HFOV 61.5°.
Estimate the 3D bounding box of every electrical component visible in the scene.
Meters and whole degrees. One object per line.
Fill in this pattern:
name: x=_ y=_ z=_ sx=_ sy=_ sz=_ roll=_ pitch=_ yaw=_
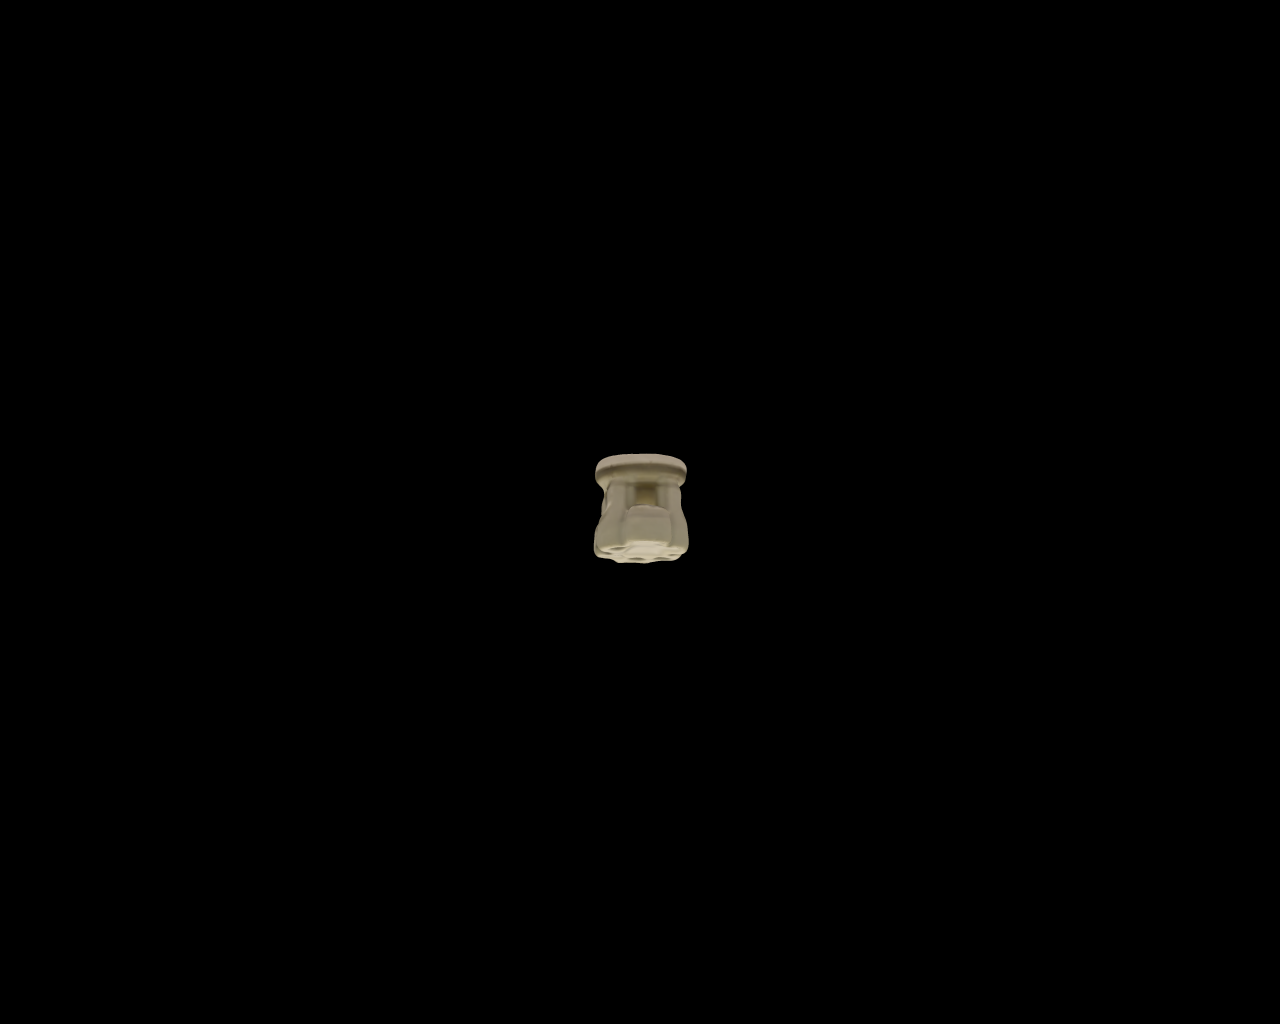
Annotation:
electrical component: x=0.001 y=-0.003 z=0.650 sx=0.058 sy=0.057 sz=0.078 roll=2 pitch=-14 yaw=-7
